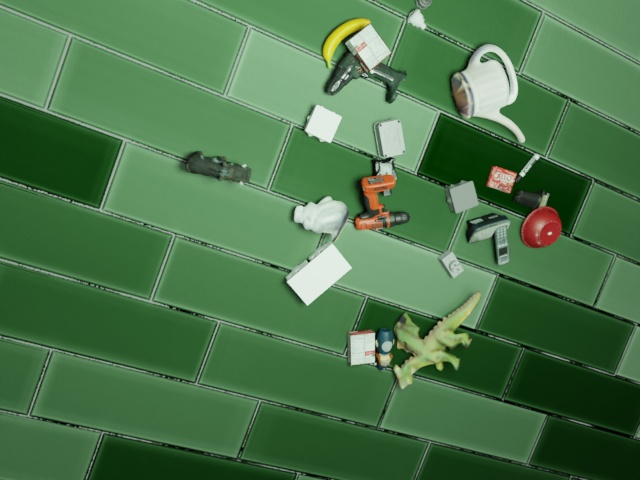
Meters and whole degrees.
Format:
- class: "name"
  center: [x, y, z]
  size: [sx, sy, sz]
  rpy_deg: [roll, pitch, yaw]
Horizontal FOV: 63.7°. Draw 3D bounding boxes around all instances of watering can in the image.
- class: "watering can"
  center: [0.553, -0.456, 1.685]
  size: [0.225, 0.105, 0.344]
  rpy_deg: [-21, 102, -8]

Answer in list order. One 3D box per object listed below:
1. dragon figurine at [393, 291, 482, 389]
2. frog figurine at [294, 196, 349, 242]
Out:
- class: "dragon figurine"
  center: [0.377, 0.328, 1.776]
  size: [0.242, 0.123, 0.409]
  rpy_deg: [21, 93, -8]
- class: "frog figurine"
  center: [0.005, -0.081, 1.614]
  size: [0.159, 0.120, 0.140]
  rpy_deg: [28, 60, -7]
